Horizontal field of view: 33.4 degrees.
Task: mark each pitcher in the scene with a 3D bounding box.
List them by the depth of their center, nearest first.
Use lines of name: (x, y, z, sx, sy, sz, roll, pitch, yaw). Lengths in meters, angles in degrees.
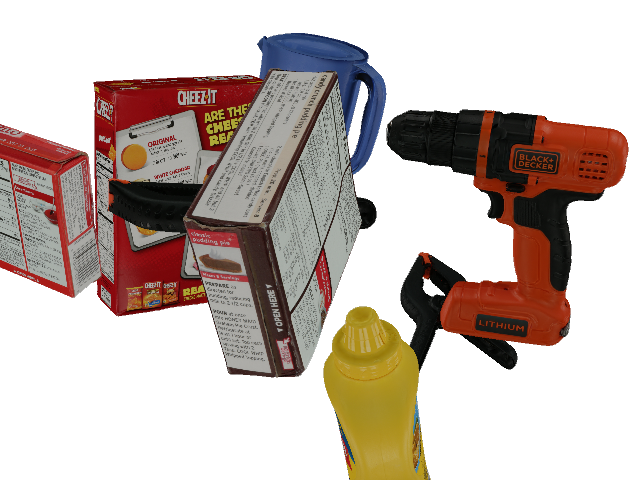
pitcher: (-0.016, -0.132, 1.349, 0.144, 0.243, 0.149, 4, 23, -16)

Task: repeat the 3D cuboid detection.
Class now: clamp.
clamp: (-0.079, -0.020, 0.810, 0.210, 0.036, 0.164, 8, 13, 19)
clamp: (0.142, 0.082, 1.150, 0.120, 0.171, 0.039, 4, -44, -7)

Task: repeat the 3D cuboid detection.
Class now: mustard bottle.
mustard bottle: (0.038, 0.116, 0.671, 0.058, 0.191, 0.096, -7, 39, 4)

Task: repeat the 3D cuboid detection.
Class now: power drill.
power drill: (0.140, -0.013, 0.853, 0.184, 0.188, 0.057, 8, 29, 13)

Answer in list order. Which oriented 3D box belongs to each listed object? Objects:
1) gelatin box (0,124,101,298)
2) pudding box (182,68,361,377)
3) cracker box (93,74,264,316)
gelatin box: (-0.168, -0.019, 0.626, 0.073, 0.089, 0.030, 19, 37, 25)
pudding box: (-0.016, -0.009, 0.472, 0.039, 0.090, 0.113, 2, 41, 17)
cracker box: (-0.130, -0.047, 1.022, 0.163, 0.214, 0.072, -7, 20, -30)
